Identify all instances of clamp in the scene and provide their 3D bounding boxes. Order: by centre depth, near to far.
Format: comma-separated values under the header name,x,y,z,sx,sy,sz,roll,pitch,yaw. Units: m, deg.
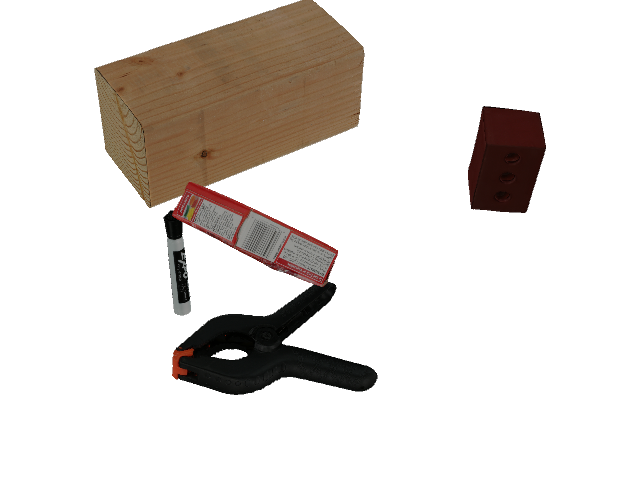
name,x,y,z,sx,sy,sz,roll,pitch,yaw
clamp,-0.044,0.085,0.923,0.171,0.039,0.120,0,38,-13

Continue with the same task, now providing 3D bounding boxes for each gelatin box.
name,x,y,z,sx,sy,sz,roll,pitch,yaw
gelatin box,-0.043,-0.004,0.711,0.089,0.030,0.073,26,-1,-44

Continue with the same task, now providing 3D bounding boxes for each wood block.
name,x,y,z,sx,sy,sz,roll,pitch,yaw
wood block,-0.074,-0.120,0.904,0.205,0.091,0.090,-24,52,-24

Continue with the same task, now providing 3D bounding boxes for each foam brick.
name,x,y,z,sx,sy,sz,roll,pitch,yaw
foam brick,0.163,-0.071,0.943,0.053,0.078,0.051,5,44,-1

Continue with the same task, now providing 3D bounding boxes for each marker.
name,x,y,z,sx,sy,sz,roll,pitch,yaw
marker,-0.150,0.024,1.123,0.020,0.121,0.020,-1,29,0
